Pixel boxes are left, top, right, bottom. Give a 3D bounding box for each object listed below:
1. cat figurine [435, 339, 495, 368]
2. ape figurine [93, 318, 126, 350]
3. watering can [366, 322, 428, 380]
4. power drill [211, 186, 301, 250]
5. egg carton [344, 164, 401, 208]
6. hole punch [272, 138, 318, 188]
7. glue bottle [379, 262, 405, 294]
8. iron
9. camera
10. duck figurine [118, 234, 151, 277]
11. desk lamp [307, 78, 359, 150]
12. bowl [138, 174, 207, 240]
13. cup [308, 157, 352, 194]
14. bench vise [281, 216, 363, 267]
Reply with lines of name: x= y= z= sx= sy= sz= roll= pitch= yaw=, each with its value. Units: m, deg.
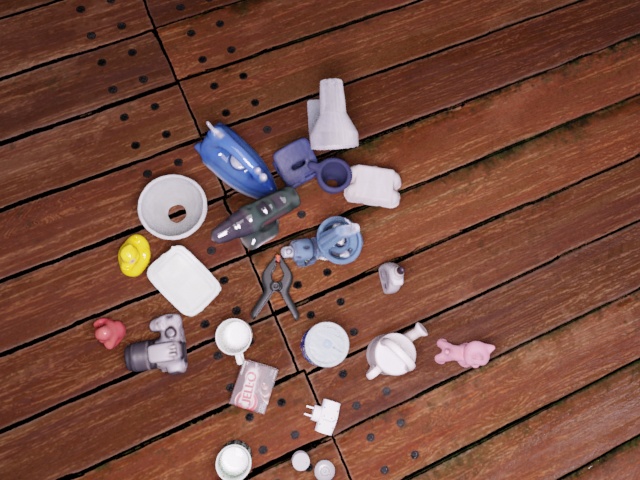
cat figurine: x=0.361 y=0.281 z=1.416 sx=0.128 sy=0.117 sz=0.067 roll=6 pitch=78 yaw=-5
ape figurine: x=-0.500 y=0.219 z=1.345 sx=0.076 sy=0.092 sz=0.078 roll=-9 pitch=80 yaw=-8
watering can: x=0.180 y=0.265 z=1.359 sx=0.101 sy=0.194 sz=0.173 roll=27 pitch=77 yaw=0
power drill: x=-0.153 y=-0.041 z=1.377 sx=0.230 sy=0.208 sz=0.075 roll=-33 pitch=84 yaw=-11
egg carton: x=0.138 y=-0.140 z=1.500 sx=0.150 sy=0.069 sz=0.107 roll=7 pitch=78 yaw=-5
hole punch: x=-0.058 y=-0.197 z=1.479 sx=0.109 sy=0.091 sz=0.101 roll=-31 pitch=83 yaw=-11
glue bottle: x=0.183 y=0.086 z=1.406 sx=0.037 sy=0.173 sz=0.078 roll=-10 pitch=80 yaw=-8
iron: x=-0.194 y=-0.196 z=1.437 sx=0.258 sy=0.141 sz=0.119 roll=41 pitch=77 yaw=3
camera: x=-0.388 y=0.251 z=1.347 sx=0.137 sy=0.100 sz=0.143 roll=-8 pitch=80 yaw=-8
duck figurine: x=-0.457 y=0.033 z=1.390 sx=0.077 sy=0.086 sz=0.104 roll=12 pitch=78 yaw=-4
desk lamp: x=0.024 y=-0.301 z=1.446 sx=0.118 sy=0.213 sz=0.203 roll=-4 pitch=79 yaw=-7
bowl: x=-0.363 y=-0.075 z=1.428 sx=0.167 sy=0.074 sz=0.167 roll=1 pitch=78 yaw=-6
cup: x=0.020 y=-0.161 z=1.478 sx=0.118 sy=0.095 sz=0.092 roll=23 pitch=77 yaw=-1
bench vise: x=0.019 y=0.015 z=1.379 sx=0.207 sy=0.219 sz=0.121 roll=-30 pitch=83 yaw=-11
